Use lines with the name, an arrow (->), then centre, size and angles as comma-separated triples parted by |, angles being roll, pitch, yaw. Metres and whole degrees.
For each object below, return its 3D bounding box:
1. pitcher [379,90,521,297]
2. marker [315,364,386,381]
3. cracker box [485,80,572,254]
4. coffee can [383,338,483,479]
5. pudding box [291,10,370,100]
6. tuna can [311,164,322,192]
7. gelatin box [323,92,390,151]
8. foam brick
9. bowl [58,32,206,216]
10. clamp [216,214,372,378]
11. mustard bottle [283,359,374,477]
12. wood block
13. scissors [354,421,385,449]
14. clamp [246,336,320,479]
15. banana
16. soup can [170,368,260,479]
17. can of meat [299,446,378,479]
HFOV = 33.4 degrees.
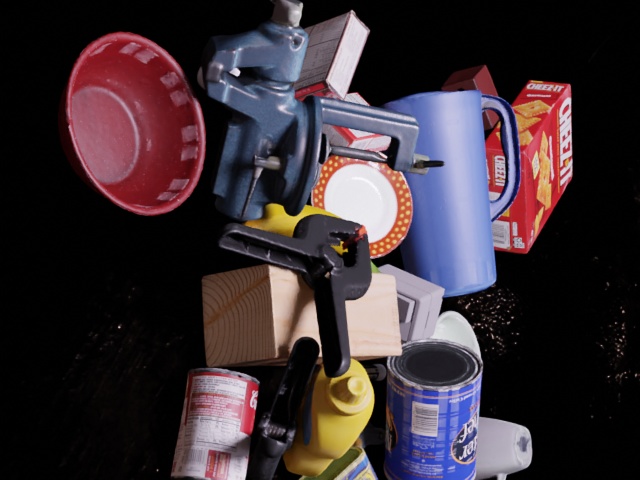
pitcher -> 0.154, -0.059, 1.290 | 0.144, 0.149, 0.243 | -14, 96, -52
marker -> 0.032, 0.148, 1.180 | 0.120, 0.020, 0.020 | 6, 77, -52
cracker box -> 0.294, -0.105, 1.500 | 0.213, 0.072, 0.164 | -49, 140, -46
coffee can -> 0.122, 0.193, 1.159 | 0.102, 0.103, 0.140 | -35, 131, -50
pudding box -> -0.003, -0.188, 1.154 | 0.039, 0.090, 0.113 | 45, 49, -36
tuna can -> -0.037, -0.087, 1.134 | 0.086, 0.034, 0.086 | 16, 70, -50
gelatin box -> 0.034, -0.130, 1.208 | 0.073, 0.030, 0.089 | 46, 34, 20
foam brick -> 0.210, -0.192, 1.463 | 0.051, 0.053, 0.078 | -47, 118, -46
bowl -> -0.175, -0.097, 0.938 | 0.161, 0.055, 0.162 | 16, 70, -50
clamp -> 0.005, 0.035, 0.995 | 0.164, 0.036, 0.209 | 54, 29, 6
mustard bottle -> 0.009, 0.162, 1.014 | 0.058, 0.192, 0.096 | 15, 65, -8
wood block -> -0.014, 0.079, 1.077 | 0.205, 0.091, 0.090 | 7, 75, -51
scissors -> 0.058, 0.203, 1.203 | 0.201, 0.016, 0.096 | -4, 87, -53
clamp -> -0.042, 0.179, 0.972 | 0.120, 0.039, 0.172 | -60, 171, -46
banana -> -0.012, -0.009, 1.128 | 0.197, 0.037, 0.070 | 16, 29, -40
soup can -> -0.095, 0.174, 0.968 | 0.068, 0.069, 0.102 | 31, 59, -45
can of meat -> 0.020, 0.273, 1.094 | 0.101, 0.058, 0.084 | -36, 109, -35
